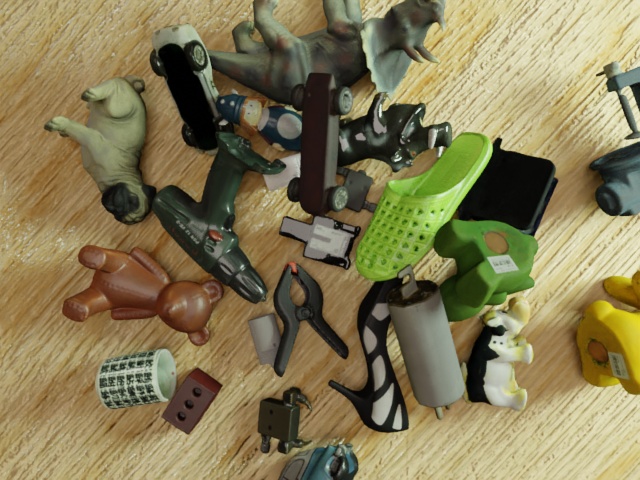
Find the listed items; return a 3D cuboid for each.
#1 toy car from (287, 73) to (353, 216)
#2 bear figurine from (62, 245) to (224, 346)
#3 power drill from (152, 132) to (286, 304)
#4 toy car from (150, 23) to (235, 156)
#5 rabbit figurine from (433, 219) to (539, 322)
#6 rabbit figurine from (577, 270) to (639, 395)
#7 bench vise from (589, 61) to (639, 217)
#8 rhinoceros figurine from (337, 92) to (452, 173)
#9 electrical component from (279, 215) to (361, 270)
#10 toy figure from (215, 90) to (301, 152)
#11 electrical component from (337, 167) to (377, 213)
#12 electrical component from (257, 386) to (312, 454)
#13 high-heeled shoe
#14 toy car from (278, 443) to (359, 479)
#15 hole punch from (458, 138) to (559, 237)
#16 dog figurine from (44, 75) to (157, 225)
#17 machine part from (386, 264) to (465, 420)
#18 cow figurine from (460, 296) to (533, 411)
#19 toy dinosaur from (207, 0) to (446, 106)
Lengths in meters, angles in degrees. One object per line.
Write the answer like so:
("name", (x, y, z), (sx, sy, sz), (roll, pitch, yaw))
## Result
("toy car", (0.002, -0.134, 0.772), (0.089, 0.053, 0.202), (14, 108, 35))
("bear figurine", (-0.257, 0.088, 0.808), (0.196, 0.132, 0.120), (23, 95, 10))
("power drill", (-0.131, -0.042, 0.809), (0.232, 0.086, 0.207), (36, 117, 10))
("toy car", (-0.187, -0.218, 0.806), (0.074, 0.056, 0.201), (-6, 126, 18))
("rabbit figurine", (0.223, 0.049, 0.774), (0.159, 0.170, 0.121), (-15, 59, -27))
("rabbit figurine", (0.464, 0.126, 0.776), (0.173, 0.122, 0.162), (-13, 78, -10))
("bench vise", (0.477, -0.148, 0.763), (0.224, 0.129, 0.240), (-24, 94, 4))
("rhinoceros figurine", (0.097, -0.154, 0.792), (0.190, 0.073, 0.112), (-5, 80, 19))
("electrical component", (-0.002, -0.003, 0.829), (0.119, 0.048, 0.074), (14, 89, 5))
("toy figure", (-0.080, -0.180, 0.806), (0.154, 0.058, 0.064), (18, 58, -28))
("electrical component", (0.055, -0.079, 0.840), (0.094, 0.021, 0.063), (24, 90, 5))
("electrical component", (-0.053, 0.280, 0.831), (0.078, 0.045, 0.102), (-2, 85, 32))
("high-heeled shoe", (0.115, 0.163, 0.807), (0.145, 0.086, 0.248), (27, 90, -6))
("toy car", (-0.013, 0.370, 0.797), (0.103, 0.109, 0.161), (16, 80, 22))
("hole punch", (0.284, -0.068, 0.801), (0.116, 0.092, 0.142), (24, 93, 34))
("dog figurine", (-0.298, -0.139, 0.840), (0.172, 0.121, 0.190), (-39, 100, 6))
("machine part", (0.151, 0.147, 0.765), (0.079, 0.079, 0.243), (-17, 106, 4))
("cow figurine", (0.261, 0.164, 0.799), (0.098, 0.068, 0.167), (5, 88, 10))
("toy dinosaur", (-0.013, -0.273, 0.808), (0.405, 0.131, 0.192), (-19, 87, 10))
